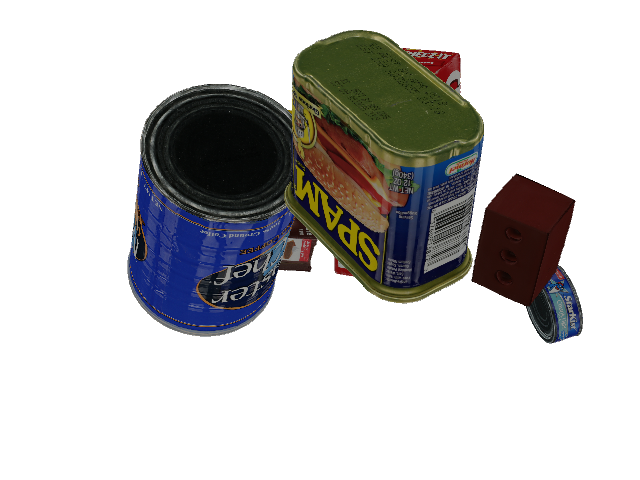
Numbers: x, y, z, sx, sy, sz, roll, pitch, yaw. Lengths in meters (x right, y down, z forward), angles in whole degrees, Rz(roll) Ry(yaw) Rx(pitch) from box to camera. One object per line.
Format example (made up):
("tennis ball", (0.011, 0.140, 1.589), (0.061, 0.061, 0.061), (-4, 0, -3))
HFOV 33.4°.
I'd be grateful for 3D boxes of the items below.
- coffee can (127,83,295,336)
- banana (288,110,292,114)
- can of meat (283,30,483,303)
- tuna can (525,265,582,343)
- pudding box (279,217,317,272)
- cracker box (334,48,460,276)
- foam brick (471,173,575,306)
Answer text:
("coffee can", (-0.068, -0.016, 0.684), (0.102, 0.103, 0.140), (0, -33, -14))
("banana", (-0.048, -0.131, 1.287), (0.198, 0.037, 0.069), (8, 39, 18))
("can of meat", (0.027, -0.036, 0.491), (0.057, 0.084, 0.102), (-24, 49, -25))
("tuna can", (0.256, 0.070, 1.186), (0.033, 0.086, 0.086), (-17, 2, -8))
("pudding box", (-0.054, -0.021, 0.889), (0.090, 0.039, 0.113), (2, 36, -10))
("cracker box", (0.080, -0.080, 1.045), (0.072, 0.164, 0.213), (9, 28, 21))
("foam brick", (0.156, 0.000, 0.823), (0.053, 0.078, 0.051), (26, 46, 24))
